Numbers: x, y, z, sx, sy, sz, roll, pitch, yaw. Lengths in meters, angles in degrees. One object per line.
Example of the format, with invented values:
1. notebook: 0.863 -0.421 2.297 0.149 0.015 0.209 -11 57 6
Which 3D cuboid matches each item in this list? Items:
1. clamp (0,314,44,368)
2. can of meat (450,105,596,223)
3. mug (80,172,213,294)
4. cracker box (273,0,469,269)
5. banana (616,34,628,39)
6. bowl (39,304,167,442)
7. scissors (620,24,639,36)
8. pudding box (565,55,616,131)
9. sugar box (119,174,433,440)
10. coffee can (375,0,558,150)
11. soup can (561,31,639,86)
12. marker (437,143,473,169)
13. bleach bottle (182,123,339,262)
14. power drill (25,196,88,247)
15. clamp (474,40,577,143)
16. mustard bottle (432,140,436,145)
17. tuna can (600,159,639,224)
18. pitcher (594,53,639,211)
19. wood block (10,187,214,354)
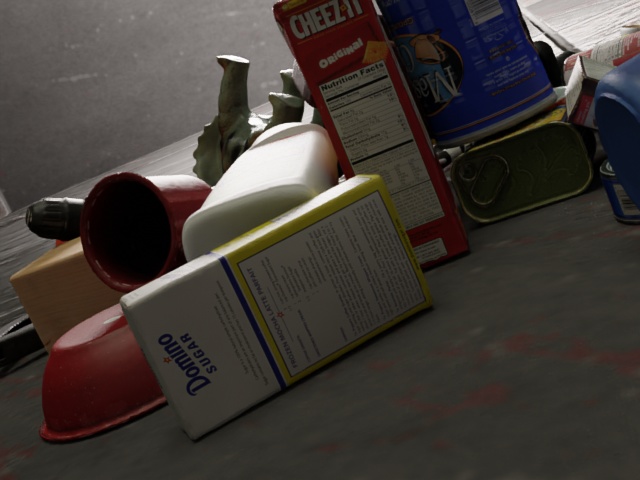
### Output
1. clamp: -0.259 0.075 1.094 0.165 0.036 0.209 -15 13 32
2. can of meat: 0.159 -0.061 0.818 0.102 0.057 0.083 -19 11 24
3. mug: -0.116 -0.005 0.833 0.117 0.093 0.081 22 16 25
4. cracker box: 0.038 -0.094 0.811 0.072 0.213 0.164 -22 12 7
5. banana: 0.314 -0.182 1.099 0.070 0.037 0.197 -34 8 15
6. bowl: -0.144 0.083 0.787 0.162 0.055 0.162 -23 12 5
7. scissors: 0.409 -0.220 1.113 0.096 0.016 0.202 -13 16 -36
8. pudding box: 0.230 -0.101 0.791 0.090 0.039 0.113 17 19 7
9. sugar box: -0.025 0.038 0.657 0.176 0.093 0.048 -27 12 -13
10. coffee can: 0.114 -0.156 0.846 0.103 0.140 0.103 -24 9 4
11. soup can: 0.271 -0.144 0.930 0.102 0.068 0.068 -16 14 38
12. marker: 0.152 -0.097 1.078 0.121 0.020 0.020 -29 13 -23
13. bleach bottle: -0.036 -0.039 0.810 0.102 0.068 0.251 -19 18 8
14. power drill: -0.226 -0.004 1.126 0.184 0.057 0.188 6 -10 -23
15. clamp: 0.206 -0.131 1.011 0.171 0.039 0.120 -9 -41 -57
16. mustard bottle: 0.108 -0.150 1.207 0.192 0.096 0.058 -19 5 23
17. tuna can: 0.222 -0.044 0.672 0.086 0.034 0.086 -23 12 5
18. pitcher: 0.281 -0.088 0.565 0.243 0.145 0.149 -28 0 -1
19. wood block: -0.162 0.029 0.968 0.206 0.091 0.090 -19 14 26
